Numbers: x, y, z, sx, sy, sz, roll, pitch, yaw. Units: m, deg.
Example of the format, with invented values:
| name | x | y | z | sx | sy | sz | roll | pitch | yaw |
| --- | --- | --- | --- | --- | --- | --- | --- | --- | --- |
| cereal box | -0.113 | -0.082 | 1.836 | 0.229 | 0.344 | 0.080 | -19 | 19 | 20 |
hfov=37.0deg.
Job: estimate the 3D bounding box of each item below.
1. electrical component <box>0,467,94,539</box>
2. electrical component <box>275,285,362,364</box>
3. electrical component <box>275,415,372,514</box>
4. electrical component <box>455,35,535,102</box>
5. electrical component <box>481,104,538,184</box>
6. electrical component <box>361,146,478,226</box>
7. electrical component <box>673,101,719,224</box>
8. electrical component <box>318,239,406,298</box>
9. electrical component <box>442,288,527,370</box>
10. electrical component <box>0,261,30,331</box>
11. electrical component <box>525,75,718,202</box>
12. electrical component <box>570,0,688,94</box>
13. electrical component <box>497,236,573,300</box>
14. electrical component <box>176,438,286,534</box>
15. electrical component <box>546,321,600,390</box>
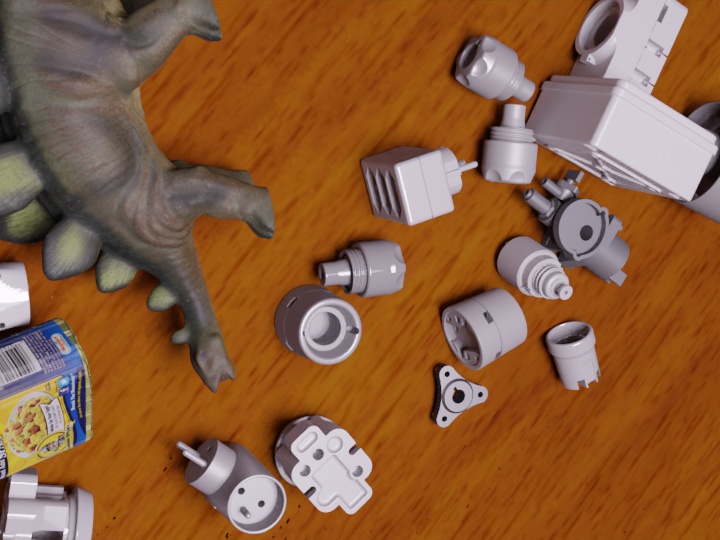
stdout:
| name | x | y | z | sx | sy | sz | roll | pitch | yaw |
| --- | --- | --- | --- | --- | --- | --- | --- | --- | --- |
| electrical component | -0.218 | 0.178 | 0.743 | 0.057 | 0.058 | 0.078 | 8 | 95 | -21 |
| electrical component | -0.030 | 0.042 | 0.808 | 0.055 | 0.047 | 0.055 | -4 | 100 | -23 |
| electrical component | -0.031 | 0.144 | 0.818 | 0.058 | 0.057 | 0.078 | -43 | 112 | -12 |
| electrical component | 0.108 | -0.152 | 0.839 | 0.062 | 0.043 | 0.043 | 25 | 88 | -26 |
| electrical component | 0.119 | -0.100 | 0.852 | 0.043 | 0.043 | 0.062 | 3 | 96 | -24 |
| electrical component | 0.052 | -0.070 | 0.814 | 0.077 | 0.066 | 0.047 | -20 | 106 | -19 |
| electrical component | 0.305 | -0.091 | 0.907 | 0.064 | 0.099 | 0.099 | 17 | 91 | -19 |
| electrical component | 0.000 | 0.000 | 0.816 | 0.062 | 0.043 | 0.043 | -7 | 101 | -21 |
| electrical component | 0.101 | 0.045 | 0.862 | 0.047 | 0.055 | 0.055 | -25 | 107 | -22 |
| electrical component | -0.259 | 0.037 | 0.710 | 0.077 | 0.043 | 0.079 | -6 | 101 | -23 |
| electrical component | 0.204 | -0.105 | 0.852 | 0.109 | 0.109 | 0.056 | 25 | 91 | -25 |
| electrical component | 0.215 | -0.186 | 0.875 | 0.056 | 0.050 | 0.089 | 26 | 87 | -25 |
| electrical component | 0.143 | 0.002 | 0.863 | 0.040 | 0.078 | 0.040 | -11 | 118 | -22 |
| electrical component | -0.099 | 0.148 | 0.778 | 0.079 | 0.077 | 0.043 | 38 | 83 | -24 |
| electrical component | 0.182 | 0.073 | 0.910 | 0.040 | 0.040 | 0.046 | -27 | 114 | -17 |
